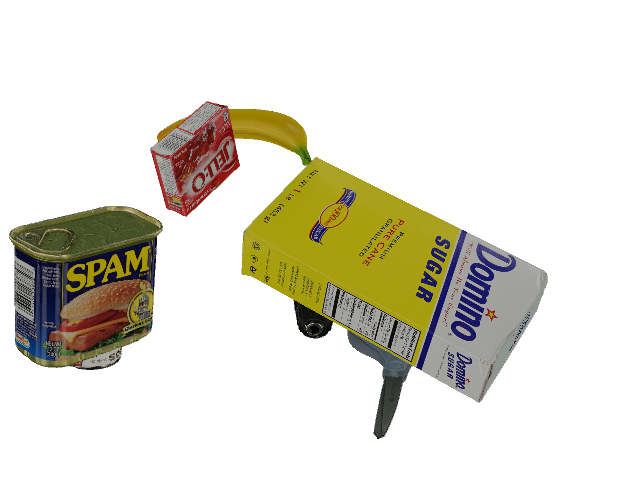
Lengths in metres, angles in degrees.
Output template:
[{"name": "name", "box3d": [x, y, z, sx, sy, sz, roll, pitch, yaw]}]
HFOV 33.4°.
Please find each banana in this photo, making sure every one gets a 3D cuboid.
[{"name": "banana", "box3d": [-0.098, -0.133, 1.297, 0.198, 0.037, 0.069, 7, 40, 15]}]

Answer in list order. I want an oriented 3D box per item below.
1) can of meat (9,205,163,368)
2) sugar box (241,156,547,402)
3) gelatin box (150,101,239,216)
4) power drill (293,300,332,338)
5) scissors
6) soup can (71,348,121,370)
[{"name": "can of meat", "box3d": [-0.160, 0.031, 0.729, 0.058, 0.084, 0.101, 24, 28, 37]}, {"name": "sugar box", "box3d": [0.046, 0.020, 0.679, 0.176, 0.048, 0.093, 25, 48, 18]}, {"name": "gelatin box", "box3d": [-0.117, -0.079, 1.018, 0.030, 0.073, 0.089, 21, 49, 29]}, {"name": "power drill", "box3d": [0.061, 0.052, 1.237, 0.187, 0.057, 0.184, -2, 28, 1]}, {"name": "scissors", "box3d": [0.044, 0.099, 0.857, 0.096, 0.016, 0.201, 8, 23, 24]}, {"name": "soup can", "box3d": [-0.239, 0.075, 1.107, 0.068, 0.102, 0.068, 5, 20, -2]}]
